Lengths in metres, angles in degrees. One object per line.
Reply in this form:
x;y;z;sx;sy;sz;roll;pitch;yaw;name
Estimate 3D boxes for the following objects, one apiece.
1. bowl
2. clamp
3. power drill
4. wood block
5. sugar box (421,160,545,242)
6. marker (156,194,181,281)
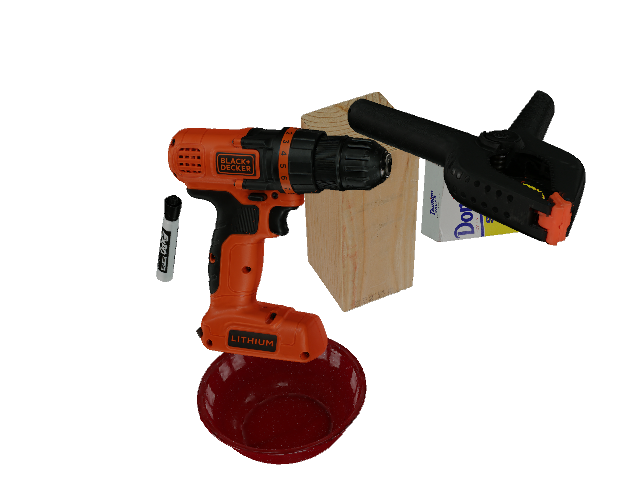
-0.034;0.160;1.021;0.162;0.055;0.162;-4;37;3;bowl
0.111;-0.058;0.740;0.164;0.036;0.210;-2;29;-7;clamp
-0.032;0.001;0.863;0.185;0.188;0.057;5;15;21;power drill
0.041;-0.037;1.104;0.090;0.206;0.091;-20;47;-17;wood block
0.206;-0.054;1.256;0.176;0.093;0.048;-9;21;-26;sugar box
-0.167;-0.002;1.174;0.020;0.121;0.020;8;43;-7;marker
